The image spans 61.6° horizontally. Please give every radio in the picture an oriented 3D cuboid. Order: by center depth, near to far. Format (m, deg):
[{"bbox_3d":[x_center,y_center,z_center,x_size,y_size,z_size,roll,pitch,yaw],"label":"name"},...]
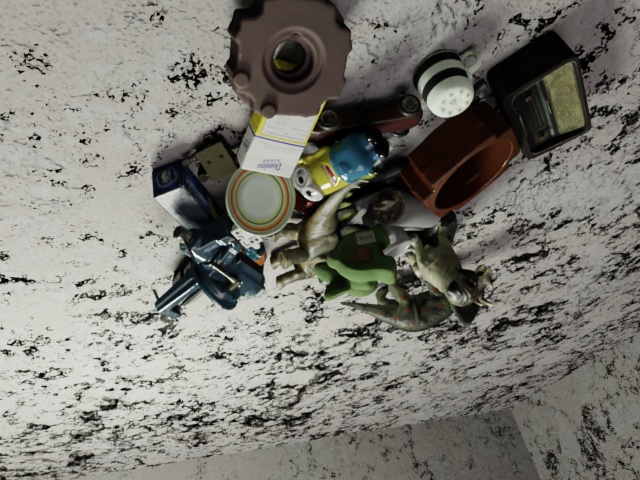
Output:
[{"bbox_3d":[0.394,-0.245,0.957,0.131,0.073,0.229,-29,145,19],"label":"radio"}]

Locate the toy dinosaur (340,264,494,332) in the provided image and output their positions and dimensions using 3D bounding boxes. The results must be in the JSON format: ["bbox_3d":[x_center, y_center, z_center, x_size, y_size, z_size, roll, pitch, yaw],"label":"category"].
[{"bbox_3d":[0.269,0.177,1.441,0.405,0.192,0.131,-24,145,11],"label":"toy dinosaur"}]

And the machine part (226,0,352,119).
[{"bbox_3d":[-0.041,-0.249,0.728,0.179,0.056,0.179,-10,125,-15],"label":"machine part"}]

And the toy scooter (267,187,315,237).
[{"bbox_3d":[-0.089,-0.065,1.007,0.135,0.075,0.183,18,132,-17],"label":"toy scooter"}]

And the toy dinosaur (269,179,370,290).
[{"bbox_3d":[-0.002,-0.003,1.123,0.199,0.105,0.471,-15,161,-16],"label":"toy dinosaur"}]

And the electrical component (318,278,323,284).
[{"bbox_3d":[0.058,0.073,1.324,0.119,0.048,0.075,6,142,-29],"label":"electrical component"}]

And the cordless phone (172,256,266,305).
[{"bbox_3d":[-0.225,0.108,1.183,0.184,0.089,0.146,20,134,-27],"label":"cordless phone"}]

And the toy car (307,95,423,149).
[{"bbox_3d":[0.075,-0.200,0.907,0.202,0.053,0.089,-10,168,-6],"label":"toy car"}]

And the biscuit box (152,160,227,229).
[{"bbox_3d":[-0.230,-0.059,0.983,0.063,0.059,0.202,-19,148,7],"label":"biscuit box"}]

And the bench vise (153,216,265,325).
[{"bbox_3d":[-0.226,0.073,1.005,0.240,0.129,0.223,-38,145,12],"label":"bench vise"}]

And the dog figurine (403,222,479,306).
[{"bbox_3d":[0.272,0.083,1.171,0.121,0.191,0.172,-26,146,6],"label":"dog figurine"}]

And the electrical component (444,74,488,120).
[{"bbox_3d":[0.244,-0.247,0.937,0.063,0.021,0.094,13,139,-37],"label":"electrical component"}]

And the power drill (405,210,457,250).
[{"bbox_3d":[0.221,0.019,1.282,0.207,0.086,0.231,-3,144,-13],"label":"power drill"}]

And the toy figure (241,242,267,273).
[{"bbox_3d":[-0.148,0.039,1.170,0.064,0.058,0.154,14,146,-4],"label":"toy figure"}]

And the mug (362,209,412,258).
[{"bbox_3d":[0.133,-0.019,1.144,0.081,0.107,0.109,-34,159,2],"label":"mug"}]

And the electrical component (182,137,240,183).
[{"bbox_3d":[-0.172,-0.133,0.914,0.102,0.045,0.078,-29,117,15],"label":"electrical component"}]

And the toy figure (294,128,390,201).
[{"bbox_3d":[0.037,-0.124,0.905,0.180,0.082,0.089,-27,167,33],"label":"toy figure"}]

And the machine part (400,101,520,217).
[{"bbox_3d":[0.258,-0.145,0.991,0.201,0.087,0.201,-40,155,14],"label":"machine part"}]

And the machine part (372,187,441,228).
[{"bbox_3d":[0.182,-0.064,1.103,0.079,0.079,0.243,-38,158,31],"label":"machine part"}]

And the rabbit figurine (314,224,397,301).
[{"bbox_3d":[0.076,0.072,1.083,0.159,0.121,0.170,-18,149,-6],"label":"rabbit figurine"}]
